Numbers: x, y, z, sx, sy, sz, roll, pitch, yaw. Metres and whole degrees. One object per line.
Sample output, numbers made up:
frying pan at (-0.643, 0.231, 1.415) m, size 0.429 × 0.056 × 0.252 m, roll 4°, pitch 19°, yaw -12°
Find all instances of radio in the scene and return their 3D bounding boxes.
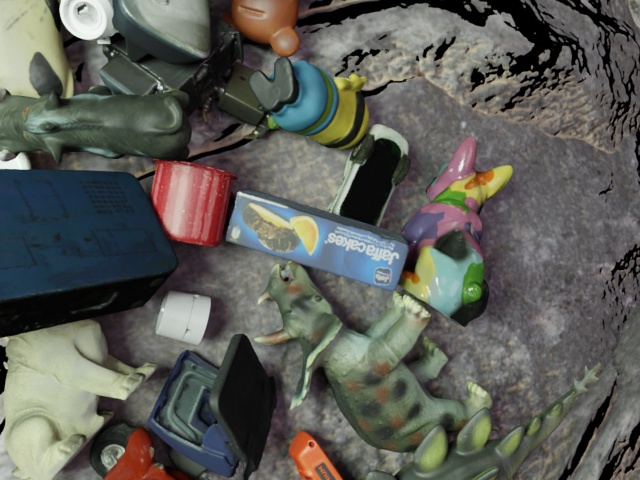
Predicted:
radio at (-0.246, 0.007, 0.467) m, size 0.229 × 0.073 × 0.131 m, roll -10°, pitch 61°, yaw -54°

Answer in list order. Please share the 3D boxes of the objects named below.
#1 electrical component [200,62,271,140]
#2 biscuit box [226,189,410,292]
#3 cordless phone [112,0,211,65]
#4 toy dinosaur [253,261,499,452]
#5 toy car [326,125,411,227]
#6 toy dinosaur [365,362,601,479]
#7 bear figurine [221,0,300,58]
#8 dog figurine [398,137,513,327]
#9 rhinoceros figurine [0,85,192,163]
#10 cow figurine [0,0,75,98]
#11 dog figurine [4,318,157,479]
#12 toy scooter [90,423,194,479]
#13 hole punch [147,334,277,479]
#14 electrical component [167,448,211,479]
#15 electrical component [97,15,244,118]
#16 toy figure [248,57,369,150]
electrical component at (-0.096, -0.165, 0.638) m, size 0.102 × 0.045 × 0.078 m, roll 19°, pitch 52°, yaw -25°
biscuit box at (-0.001, -0.002, 0.617) m, size 0.203 × 0.063 × 0.059 m, roll 17°, pitch 99°, yaw 1°
cordless phone at (-0.104, -0.244, 0.527) m, size 0.184 × 0.088 × 0.146 m, roll -4°, pitch 70°, yaw -10°
toy dinosaur at (0.086, 0.189, 0.671) m, size 0.192 × 0.131 × 0.404 m, roll -40°, pitch 112°, yaw -3°
toy car at (0.055, -0.052, 0.692) m, size 0.073 × 0.056 × 0.201 m, roll 26°, pitch 81°, yaw -15°
toy dinosaur at (0.158, 0.297, 0.644) m, size 0.471 × 0.105 × 0.198 m, roll -28°, pitch 141°, yaw -21°
bear figurine at (-0.042, -0.323, 0.641) m, size 0.132 × 0.120 × 0.195 m, roll -36°, pitch 139°, yaw -62°
dog figurine at (0.177, -0.019, 0.685) m, size 0.108 × 0.192 × 0.219 m, roll 29°, pitch 91°, yaw -17°
rhinoceros figurine at (-0.210, -0.102, 0.492) m, size 0.190 × 0.112 × 0.073 m, roll 3°, pitch 110°, yaw 2°
cow figurine at (-0.291, -0.223, 0.529) m, size 0.127 × 0.085 × 0.194 m, roll -13°, pitch 96°, yaw -25°
dog figurine at (-0.283, 0.121, 0.523) m, size 0.190 × 0.121 × 0.172 m, roll 41°, pitch 69°, yaw -3°
toy scooter at (-0.168, 0.280, 0.535) m, size 0.135 × 0.075 × 0.183 m, roll 11°, pitch 96°, yaw 7°
hole punch at (-0.110, 0.179, 0.578) m, size 0.092 × 0.142 × 0.115 m, roll -17°, pitch 117°, yaw 15°
electrical component at (-0.131, 0.233, 0.596) m, size 0.063 × 0.021 × 0.094 m, roll -30°, pitch 70°, yaw -27°
electrical component at (-0.165, -0.196, 0.576) m, size 0.115 × 0.058 × 0.134 m, roll 34°, pitch 71°, yaw 11°
toy figure at (-0.007, -0.155, 0.627) m, size 0.180 × 0.082 × 0.089 m, roll -9°, pitch 106°, yaw -61°
